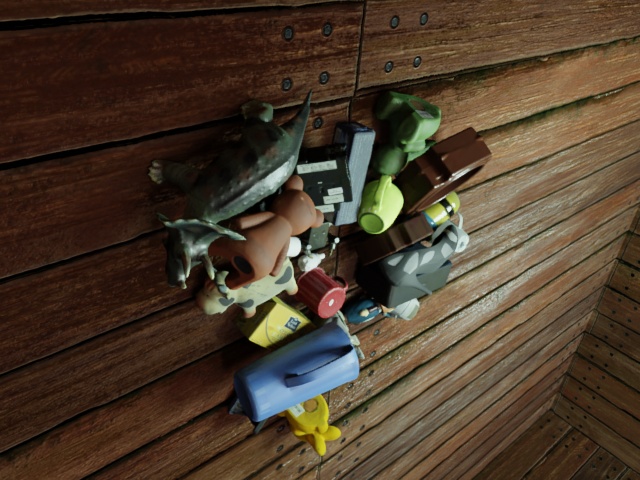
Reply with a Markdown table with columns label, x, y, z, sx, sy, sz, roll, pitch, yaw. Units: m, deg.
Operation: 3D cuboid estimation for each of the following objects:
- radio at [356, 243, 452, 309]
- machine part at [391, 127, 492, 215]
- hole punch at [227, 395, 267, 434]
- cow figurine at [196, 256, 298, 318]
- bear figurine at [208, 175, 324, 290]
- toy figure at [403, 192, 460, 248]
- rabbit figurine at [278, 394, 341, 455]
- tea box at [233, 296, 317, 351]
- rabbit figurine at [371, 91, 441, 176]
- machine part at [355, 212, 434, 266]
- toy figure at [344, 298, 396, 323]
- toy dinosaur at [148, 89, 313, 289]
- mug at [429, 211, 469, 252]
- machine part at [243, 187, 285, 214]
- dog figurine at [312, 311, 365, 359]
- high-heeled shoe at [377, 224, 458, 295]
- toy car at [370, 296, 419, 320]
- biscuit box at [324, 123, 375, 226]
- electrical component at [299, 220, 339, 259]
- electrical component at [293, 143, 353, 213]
| label | x | y | z | sx | sy | sz | roll | pitch | yaw |
| --- | --- | --- | --- | --- | --- | --- | --- | --- | --- |
| radio | 0.206 | 0.079 | 1.328 | 0.229 | 0.131 | 0.073 | -14 | 127 | -39 |
| machine part | 0.265 | -0.146 | 1.188 | 0.201 | 0.087 | 0.201 | -29 | 169 | -29 |
| hole punch | -0.141 | 0.367 | 1.238 | 0.142 | 0.092 | 0.115 | -59 | 170 | 1 |
| cow figurine | -0.141 | 0.083 | 1.015 | 0.195 | 0.086 | 0.127 | -25 | 142 | -19 |
| bear figurine | -0.094 | -0.018 | 0.936 | 0.120 | 0.132 | 0.196 | 56 | 47 | -22 |
| toy figure | 0.269 | -0.055 | 1.330 | 0.180 | 0.089 | 0.082 | -47 | 148 | -13 |
| rabbit figurine | -0.025 | 0.464 | 1.379 | 0.122 | 0.162 | 0.173 | -40 | 158 | -36 |
| tea box | -0.093 | 0.182 | 1.152 | 0.098 | 0.068 | 0.169 | -52 | 140 | -1 |
| rabbit figurine | 0.169 | -0.213 | 1.124 | 0.159 | 0.121 | 0.170 | -18 | 147 | -45 |
| machine part | 0.165 | -0.002 | 1.215 | 0.179 | 0.056 | 0.179 | -26 | 177 | -1 |
| toy figure | 0.137 | 0.163 | 1.337 | 0.154 | 0.064 | 0.057 | -18 | 129 | 4 |
| toy dinosaur | -0.114 | -0.104 | 0.829 | 0.405 | 0.192 | 0.131 | -43 | 142 | -12 |
| mug | 0.341 | -0.022 | 1.412 | 0.080 | 0.107 | 0.109 | 16 | 107 | -51 |
| machine part | -0.114 | -0.068 | 0.976 | 0.139 | 0.039 | 0.084 | 8 | 117 | -49 |
| dog figurine | -0.014 | 0.255 | 1.277 | 0.191 | 0.121 | 0.172 | -30 | 96 | 4 |
| high-heeled shoe | 0.228 | 0.021 | 1.246 | 0.249 | 0.145 | 0.086 | -59 | -175 | -39 |
| toy car | 0.207 | 0.166 | 1.416 | 0.109 | 0.103 | 0.161 | -53 | 139 | 0 |
| biscuit box | 0.053 | -0.132 | 1.080 | 0.063 | 0.059 | 0.202 | -11 | 125 | -39 |
| electrical component | -0.003 | -0.004 | 1.127 | 0.102 | 0.045 | 0.078 | -6 | 122 | -43 |
| electrical component | 0.001 | -0.110 | 1.004 | 0.115 | 0.058 | 0.134 | -5 | 132 | 5 |
